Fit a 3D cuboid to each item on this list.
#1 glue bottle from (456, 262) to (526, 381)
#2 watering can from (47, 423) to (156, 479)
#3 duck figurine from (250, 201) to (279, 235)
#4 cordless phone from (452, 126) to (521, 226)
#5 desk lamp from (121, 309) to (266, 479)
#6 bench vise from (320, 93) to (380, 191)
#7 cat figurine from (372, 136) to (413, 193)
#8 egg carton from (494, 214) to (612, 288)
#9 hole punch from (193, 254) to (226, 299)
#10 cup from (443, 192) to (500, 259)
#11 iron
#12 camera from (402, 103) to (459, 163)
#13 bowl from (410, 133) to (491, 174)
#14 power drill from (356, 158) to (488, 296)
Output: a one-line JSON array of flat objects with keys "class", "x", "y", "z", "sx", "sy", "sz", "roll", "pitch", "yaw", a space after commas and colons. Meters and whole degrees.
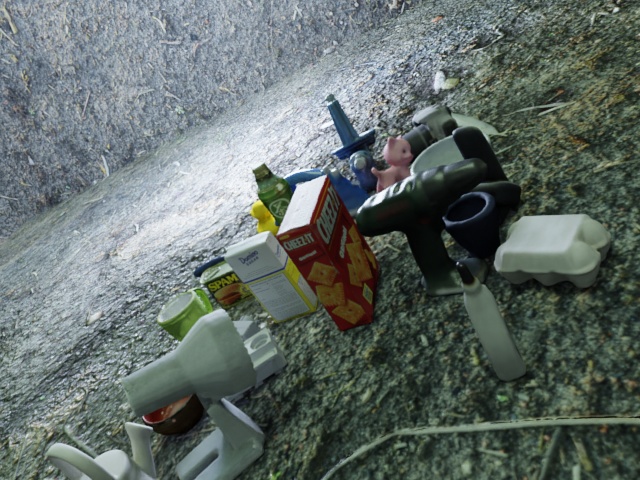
[{"class": "glue bottle", "x": 0.204, "y": 0.092, "z": 0.706, "sx": 0.037, "sy": 0.173, "sz": 0.078, "roll": -24, "pitch": 27, "yaw": 15}, {"class": "watering can", "x": -0.296, "y": 0.338, "z": 0.796, "sx": 0.100, "sy": 0.194, "sz": 0.173, "roll": -20, "pitch": 29, "yaw": 22}, {"class": "duck figurine", "x": -0.132, "y": -0.059, "z": 1.427, "sx": 0.104, "sy": 0.086, "sz": 0.078, "roll": 0, "pitch": 41, "yaw": 47}, {"class": "cordless phone", "x": 0.254, "y": -0.118, "z": 1.000, "sx": 0.147, "sy": 0.185, "sz": 0.094, "roll": -4, "pitch": 37, "yaw": 43}, {"class": "desk lamp", "x": -0.164, "y": 0.231, "z": 0.815, "sx": 0.203, "sy": 0.214, "sz": 0.117, "roll": -39, "pitch": 27, "yaw": -15}, {"class": "bench vise", "x": 0.085, "y": -0.241, "z": 1.355, "sx": 0.121, "sy": 0.220, "sz": 0.207, "roll": -35, "pitch": 26, "yaw": -5}, {"class": "cat figurine", "x": 0.163, "y": -0.170, "z": 1.266, "sx": 0.128, "sy": 0.118, "sz": 0.067, "roll": -43, "pitch": 28, "yaw": -21}, {"class": "egg carton", "x": 0.330, "y": 0.016, "z": 0.820, "sx": 0.149, "sy": 0.069, "sz": 0.107, "roll": -1, "pitch": 39, "yaw": 46}, {"class": "hole punch", "x": -0.224, "y": 0.064, "z": 1.308, "sx": 0.108, "sy": 0.091, "sz": 0.101, "roll": -27, "pitch": 27, "yaw": 10}, {"class": "cup", "x": 0.249, "y": -0.021, "z": 0.942, "sx": 0.092, "sy": 0.095, "sz": 0.117, "roll": -34, "pitch": 26, "yaw": -3}, {"class": "iron", "x": -0.006, "y": -0.111, "z": 1.317, "sx": 0.257, "sy": 0.142, "sz": 0.119, "roll": -12, "pitch": 33, "yaw": 35}, {"class": "camera", "x": 0.243, "y": -0.251, "z": 1.338, "sx": 0.137, "sy": 0.101, "sz": 0.143, "roll": -31, "pitch": 26, "yaw": 3}, {"class": "bowl", "x": 0.272, "y": -0.144, "z": 1.151, "sx": 0.167, "sy": 0.075, "sz": 0.167, "roll": -25, "pitch": 27, "yaw": 14}, {"class": "power drill", "x": 0.178, "y": -0.016, "z": 0.880, "sx": 0.228, "sy": 0.209, "sz": 0.076, "roll": -12, "pitch": 33, "yaw": 35}]
